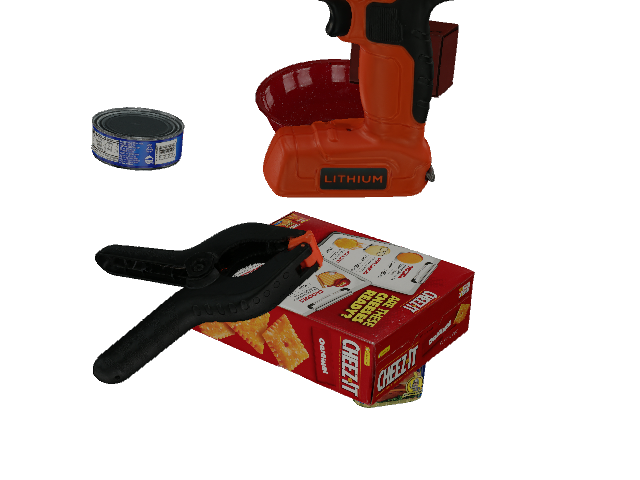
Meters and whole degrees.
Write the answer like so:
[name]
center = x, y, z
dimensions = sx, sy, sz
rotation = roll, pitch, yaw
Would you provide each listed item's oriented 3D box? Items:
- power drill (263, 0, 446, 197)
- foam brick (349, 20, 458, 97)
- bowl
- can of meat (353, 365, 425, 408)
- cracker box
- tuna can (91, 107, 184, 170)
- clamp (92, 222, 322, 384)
[power drill]
center = 0.009, -0.115, 0.627
dimensions = 0.184, 0.188, 0.057
rotation = 0, 37, -9
[foam brick]
center = 0.068, -0.153, 0.876
dimensions = 0.078, 0.051, 0.053
rotation = 13, 26, 18
[bowl]
center = 0.015, -0.123, 1.071
dimensions = 0.162, 0.055, 0.162
rotation = 1, 35, -1
[can of meat]
center = 0.089, 0.168, 1.404
dimensions = 0.102, 0.084, 0.057
rotation = -4, 25, -19
[cracker box]
center = 0.007, 0.055, 0.975
dimensions = 0.214, 0.072, 0.163
rotation = 19, 32, 33
[tuna can]
center = -0.172, -0.096, 1.004
dimensions = 0.086, 0.034, 0.086
rotation = 6, 24, -3
[clamp]
center = -0.083, 0.038, 0.734
dimensions = 0.172, 0.120, 0.039
rotation = -13, -38, 14
